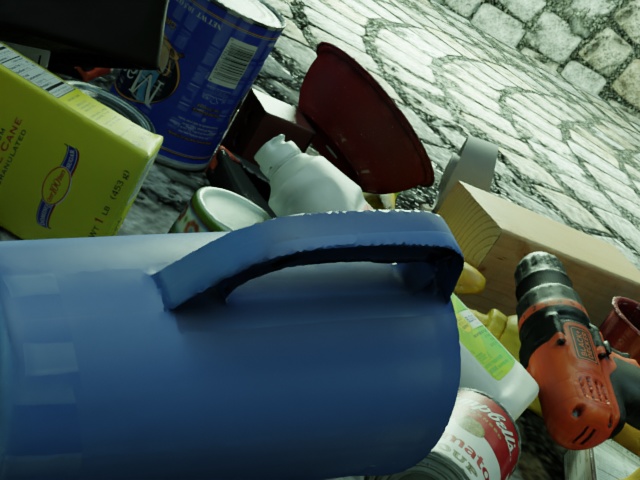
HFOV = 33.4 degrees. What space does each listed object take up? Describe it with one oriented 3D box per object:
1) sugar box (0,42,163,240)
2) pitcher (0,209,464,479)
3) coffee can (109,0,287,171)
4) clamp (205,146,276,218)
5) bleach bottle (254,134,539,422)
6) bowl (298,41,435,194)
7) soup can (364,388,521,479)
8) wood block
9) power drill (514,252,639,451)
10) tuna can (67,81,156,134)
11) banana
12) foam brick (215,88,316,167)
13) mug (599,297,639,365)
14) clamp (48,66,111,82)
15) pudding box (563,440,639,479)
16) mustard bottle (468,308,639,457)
[{"bbox_3d":[-0.193,-0.064,0.643,0.176,0.093,0.048,29,20,-5],"label":"sugar box"},{"bbox_3d":[-0.054,0.050,0.490,0.242,0.149,0.145,1,8,-41],"label":"pitcher"},{"bbox_3d":[-0.105,-0.142,0.878,0.102,0.140,0.103,28,21,-12],"label":"coffee can"},{"bbox_3d":[-0.006,0.001,0.843,0.210,0.036,0.164,44,23,22],"label":"clamp"},{"bbox_3d":[0.040,0.030,0.726,0.251,0.068,0.102,50,20,11],"label":"bleach bottle"},{"bbox_3d":[0.029,-0.094,0.943,0.162,0.055,0.162,49,-8,9],"label":"bowl"},{"bbox_3d":[0.071,0.132,0.610,0.068,0.069,0.102,37,22,12],"label":"soup can"},{"bbox_3d":[0.201,0.033,0.989,0.205,0.090,0.091,19,24,-30],"label":"wood block"},{"bbox_3d":[0.233,0.095,0.794,0.187,0.057,0.184,18,38,-15],"label":"power drill"},{"bbox_3d":[-0.169,-0.085,0.810,0.086,0.034,0.086,27,21,-12],"label":"tuna can"},{"bbox_3d":[0.075,-0.004,0.938,0.198,0.069,0.037,-119,-172,-54],"label":"banana"},{"bbox_3d":[-0.049,-0.078,0.904,0.051,0.078,0.053,19,22,-30],"label":"foam brick"},{"bbox_3d":[0.274,0.107,0.937,0.093,0.082,0.117,36,21,11],"label":"mug"},{"bbox_3d":[-0.235,-0.205,0.888,0.171,0.120,0.039,40,53,15],"label":"clamp"},{"bbox_3d":[0.215,0.186,0.736,0.090,0.039,0.113,31,18,2],"label":"pudding box"},{"bbox_3d":[0.190,0.110,0.842,0.191,0.058,0.096,32,28,-1],"label":"mustard bottle"}]
